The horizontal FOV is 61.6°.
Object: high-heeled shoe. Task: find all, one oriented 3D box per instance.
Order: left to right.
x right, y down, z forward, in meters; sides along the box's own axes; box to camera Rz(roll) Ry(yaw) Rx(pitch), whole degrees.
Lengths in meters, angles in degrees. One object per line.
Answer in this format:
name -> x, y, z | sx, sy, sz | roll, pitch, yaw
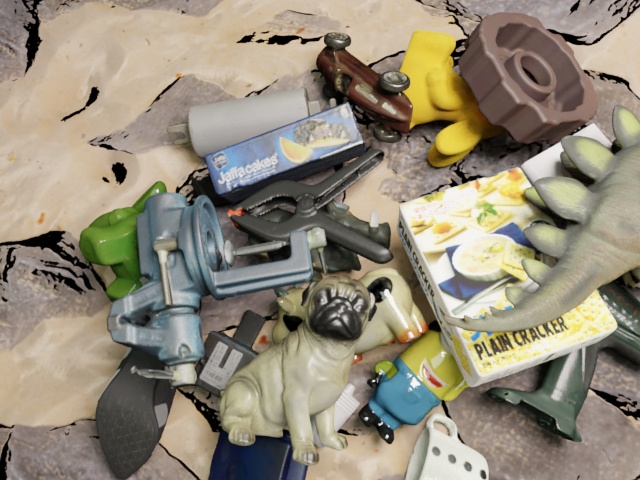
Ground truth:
high-heeled shoe -> -0.217, 0.177, 0.710 | 0.086, 0.145, 0.248 | 20, 107, 1

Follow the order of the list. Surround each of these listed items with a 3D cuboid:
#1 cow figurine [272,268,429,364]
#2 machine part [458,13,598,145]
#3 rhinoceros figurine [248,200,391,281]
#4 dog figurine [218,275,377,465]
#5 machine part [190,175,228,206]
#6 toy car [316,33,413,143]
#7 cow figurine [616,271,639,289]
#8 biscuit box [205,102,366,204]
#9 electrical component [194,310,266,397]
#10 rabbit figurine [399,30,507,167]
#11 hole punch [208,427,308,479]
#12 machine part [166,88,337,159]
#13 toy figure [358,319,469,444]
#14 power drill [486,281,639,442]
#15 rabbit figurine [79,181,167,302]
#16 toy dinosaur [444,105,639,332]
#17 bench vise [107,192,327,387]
cow figurine -> 0.021, 0.093, 0.662 | 0.195, 0.085, 0.127 | -27, 75, 25
machine part -> 0.253, -0.197, 0.659 | 0.179, 0.056, 0.179 | 12, 62, -22
rhinoceros figurine -> -0.001, -0.002, 0.719 | 0.190, 0.073, 0.112 | 5, 65, 10
dog figurine -> -0.032, 0.126, 0.601 | 0.173, 0.121, 0.190 | 8, 85, 17
machine part -> -0.113, -0.078, 0.763 | 0.139, 0.039, 0.084 | -13, 84, 2
toy car -> 0.054, -0.204, 0.718 | 0.053, 0.089, 0.202 | -17, 47, -23
cow figurine -> 0.382, -0.020, 0.669 | 0.098, 0.068, 0.167 | -6, 61, -6
biscuit box -> -0.045, -0.111, 0.705 | 0.203, 0.063, 0.059 | -20, 83, 4
electrical component -> -0.113, 0.149, 0.701 | 0.075, 0.047, 0.119 | 29, 82, 12
rabbit figurine -> 0.184, -0.182, 0.717 | 0.173, 0.122, 0.162 | 17, 83, 6
hole punch -> -0.079, 0.280, 0.644 | 0.116, 0.092, 0.142 | 9, 80, 12
machine part -> -0.096, -0.164, 0.764 | 0.243, 0.079, 0.079 | -9, 75, 3
toy figure -> 0.125, 0.160, 0.655 | 0.180, 0.089, 0.082 | -44, 116, 3
power drill -> 0.285, 0.118, 0.656 | 0.232, 0.086, 0.207 | 31, 74, 12
rabbit figurine -> -0.253, -0.009, 0.714 | 0.170, 0.121, 0.159 | 16, 53, 45
toy dinosaur -> 0.321, -0.023, 0.567 | 0.199, 0.105, 0.471 | 41, 60, 18
bench vise -> -0.108, 0.041, 0.590 | 0.241, 0.128, 0.224 | -11, 61, 1
